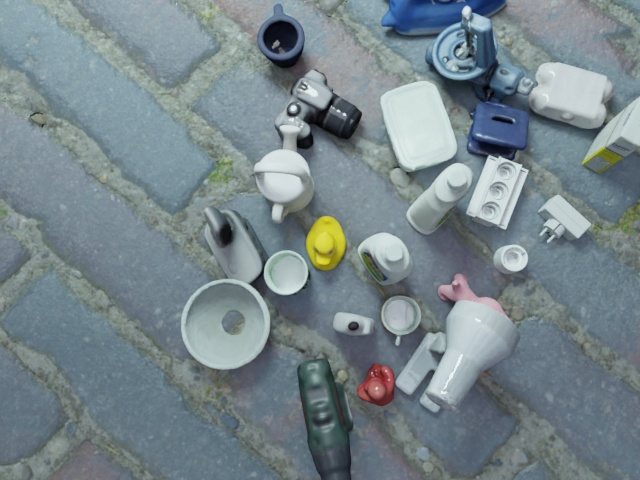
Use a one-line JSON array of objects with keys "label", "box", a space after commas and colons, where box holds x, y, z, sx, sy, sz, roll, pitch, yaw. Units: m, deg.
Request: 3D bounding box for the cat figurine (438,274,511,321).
[{"label": "cat figurine", "box": [0.283, 0.120, 1.046, 0.067, 0.118, 0.128, -41, 83, -2]}]

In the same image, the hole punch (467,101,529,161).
[{"label": "hole punch", "box": [0.340, -0.215, 1.095, 0.108, 0.091, 0.101, 13, 84, 4]}]

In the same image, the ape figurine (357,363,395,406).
[{"label": "ape figurine", "box": [0.105, 0.272, 1.050, 0.078, 0.092, 0.076, -21, 83, 0]}]

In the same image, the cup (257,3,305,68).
[{"label": "cup", "box": [-0.074, -0.394, 1.131, 0.091, 0.095, 0.118, -7, 83, 2]}]

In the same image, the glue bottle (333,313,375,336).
[{"label": "glue bottle", "box": [0.061, 0.152, 1.025, 0.078, 0.173, 0.037, 7, 84, 4]}]

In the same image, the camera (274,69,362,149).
[{"label": "camera", "box": [0.002, -0.242, 1.108, 0.136, 0.101, 0.143, 30, 86, 6]}]

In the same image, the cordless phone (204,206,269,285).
[{"label": "cordless phone", "box": [-0.163, 0.010, 1.044, 0.094, 0.185, 0.147, -34, 83, -1]}]

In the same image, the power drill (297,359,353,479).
[{"label": "power drill", "box": [0.016, 0.317, 0.990, 0.075, 0.208, 0.230, -15, 83, 1]}]

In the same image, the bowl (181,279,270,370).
[{"label": "bowl", "box": [-0.172, 0.159, 1.084, 0.167, 0.075, 0.167, 0, 84, 3]}]

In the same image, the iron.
[{"label": "iron", "box": [0.246, -0.483, 1.104, 0.258, 0.141, 0.119, -4, 83, 2]}]

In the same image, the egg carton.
[{"label": "egg carton", "box": [0.483, -0.278, 1.106, 0.150, 0.069, 0.107, 17, 85, 4]}]

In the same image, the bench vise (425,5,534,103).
[{"label": "bench vise", "box": [0.303, -0.346, 1.046, 0.207, 0.220, 0.121, 13, 84, 4]}]

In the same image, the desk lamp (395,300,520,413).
[{"label": "desk lamp", "box": [0.235, 0.210, 0.990, 0.118, 0.213, 0.203, 34, 86, 6]}]

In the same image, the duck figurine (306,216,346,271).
[{"label": "duck figurine", "box": [0.010, 0.004, 1.087, 0.077, 0.086, 0.105, 4, 84, 3]}]

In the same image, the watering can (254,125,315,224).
[{"label": "watering can", "box": [-0.068, -0.122, 1.051, 0.101, 0.194, 0.173, -13, 83, 1]}]
